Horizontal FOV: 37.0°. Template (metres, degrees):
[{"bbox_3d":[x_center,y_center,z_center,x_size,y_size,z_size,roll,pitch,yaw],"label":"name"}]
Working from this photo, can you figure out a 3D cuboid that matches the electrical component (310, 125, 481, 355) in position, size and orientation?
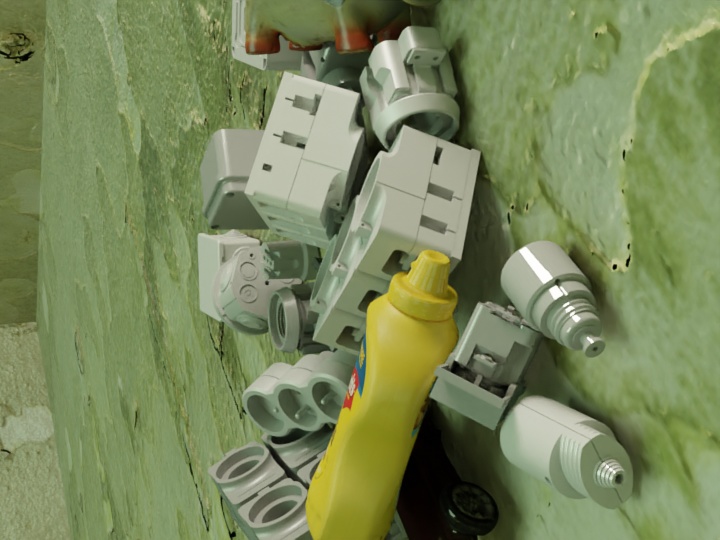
[{"bbox_3d":[0.018,-0.014,0.722,0.150,0.062,0.089,121,166,-54],"label":"electrical component"}]

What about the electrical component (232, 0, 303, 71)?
[{"bbox_3d":[-0.071,-0.220,0.956,0.113,0.057,0.078,-143,53,-62],"label":"electrical component"}]

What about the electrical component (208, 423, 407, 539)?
[{"bbox_3d":[-0.048,0.182,0.877,0.060,0.105,0.186,65,164,-19],"label":"electrical component"}]

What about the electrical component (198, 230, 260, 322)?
[{"bbox_3d":[-0.142,0.006,1.175,0.100,0.048,0.099,-164,72,-66],"label":"electrical component"}]

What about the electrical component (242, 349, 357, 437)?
[{"bbox_3d":[-0.031,0.092,0.896,0.138,0.074,0.052,-17,110,46],"label":"electrical component"}]

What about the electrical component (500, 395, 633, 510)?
[{"bbox_3d":[0.114,0.098,0.572,0.081,0.043,0.043,-158,67,-65],"label":"electrical component"}]

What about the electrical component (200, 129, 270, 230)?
[{"bbox_3d":[-0.074,-0.075,0.913,0.078,0.113,0.057,129,136,-59],"label":"electrical component"}]

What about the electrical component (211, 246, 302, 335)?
[{"bbox_3d":[-0.098,0.019,1.032,0.051,0.080,0.080,-32,63,59],"label":"electrical component"}]

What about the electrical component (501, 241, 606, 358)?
[{"bbox_3d":[0.107,0.018,0.580,0.078,0.040,0.040,-121,34,-47],"label":"electrical component"}]

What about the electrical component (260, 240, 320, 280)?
[{"bbox_3d":[-0.065,-0.010,0.988,0.040,0.046,0.040,176,90,-68],"label":"electrical component"}]

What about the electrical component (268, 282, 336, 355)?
[{"bbox_3d":[-0.046,0.042,0.935,0.078,0.057,0.058,-127,39,-53],"label":"electrical component"}]

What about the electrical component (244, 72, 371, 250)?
[{"bbox_3d":[-0.031,-0.073,0.788,0.150,0.062,0.089,72,-145,-81],"label":"electrical component"}]

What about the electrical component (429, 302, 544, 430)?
[{"bbox_3d":[0.076,0.052,0.621,0.063,0.042,0.081,-67,-16,7],"label":"electrical component"}]

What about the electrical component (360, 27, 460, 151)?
[{"bbox_3d":[0.035,-0.114,0.716,0.078,0.058,0.057,122,142,-55],"label":"electrical component"}]

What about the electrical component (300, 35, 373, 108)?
[{"bbox_3d":[-0.015,-0.149,0.849,0.077,0.043,0.079,112,147,-46],"label":"electrical component"}]
